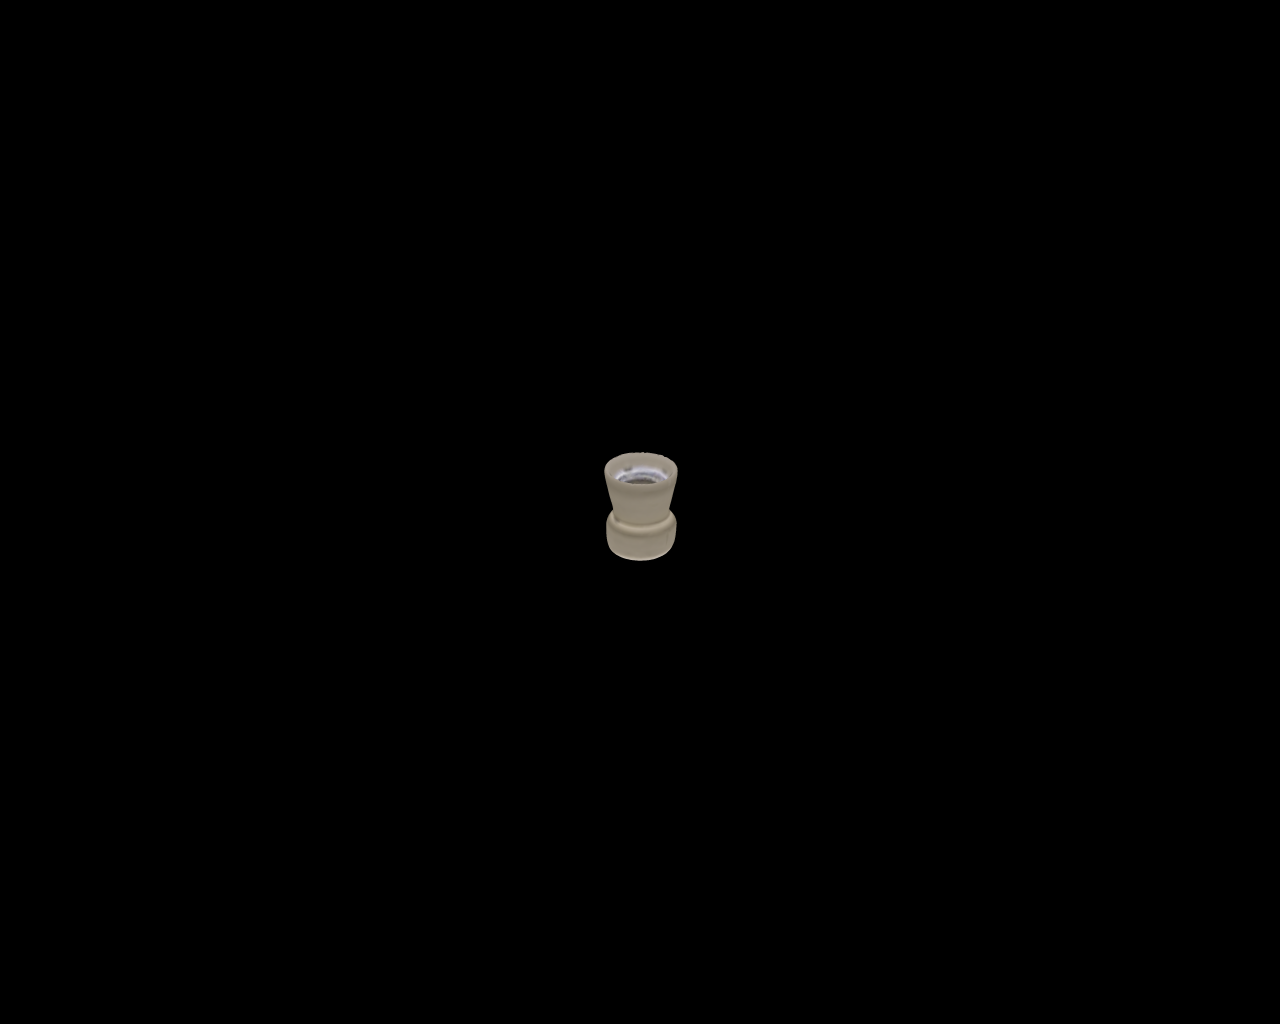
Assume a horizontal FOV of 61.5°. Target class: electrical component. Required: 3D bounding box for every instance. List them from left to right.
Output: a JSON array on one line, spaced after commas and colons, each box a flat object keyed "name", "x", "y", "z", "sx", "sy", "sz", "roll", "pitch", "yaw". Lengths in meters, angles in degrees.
[{"name": "electrical component", "x": 0.001, "y": -0.003, "z": 0.650, "sx": 0.045, "sy": 0.055, "sz": 0.045, "roll": 0, "pitch": 29, "yaw": 0}]
